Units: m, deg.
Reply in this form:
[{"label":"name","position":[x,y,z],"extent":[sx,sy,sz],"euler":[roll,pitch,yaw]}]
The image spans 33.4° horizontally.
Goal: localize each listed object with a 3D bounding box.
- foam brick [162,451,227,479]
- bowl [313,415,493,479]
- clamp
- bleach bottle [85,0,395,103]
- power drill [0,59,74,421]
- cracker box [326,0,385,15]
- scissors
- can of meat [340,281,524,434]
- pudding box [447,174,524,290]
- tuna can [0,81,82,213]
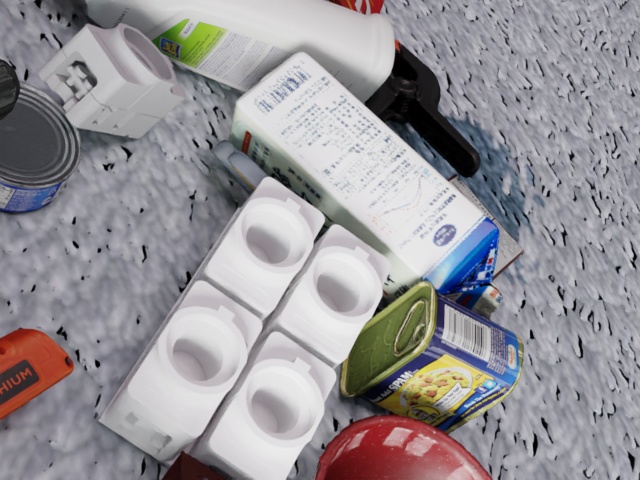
[{"label":"foam brick","position":[-0.058,0.164,0.582],"extent":[0.078,0.051,0.053],"euler":[36,2,-11]},{"label":"bowl","position":[0.050,0.192,0.657],"extent":[0.162,0.055,0.162],"euler":[21,46,-24]},{"label":"clamp","position":[0.080,-0.116,0.931],"extent":[0.120,0.039,0.171],"euler":[19,42,-11]},{"label":"bleach bottle","position":[-0.073,-0.167,0.818],"extent":[0.250,0.103,0.068],"euler":[17,55,-26]},{"label":"power drill","position":[-0.202,0.003,0.558],"extent":[0.184,0.057,0.187],"euler":[-35,106,-48]},{"label":"cracker box","position":[0.004,-0.280,0.944],"extent":[0.164,0.072,0.213],"euler":[60,31,-32]},{"label":"scissors","position":[-0.005,0.001,0.763],"extent":[0.016,0.096,0.202],"euler":[-45,87,-4]},{"label":"can of meat","position":[0.077,0.085,0.734],"extent":[0.083,0.102,0.057],"euler":[28,45,-21]},{"label":"pudding box","position":[0.105,0.004,0.870],"extent":[0.090,0.039,0.113],"euler":[49,39,8]},{"label":"tuna can","position":[-0.198,-0.060,0.682],"extent":[0.086,0.034,0.086],"euler":[21,46,-24]}]
